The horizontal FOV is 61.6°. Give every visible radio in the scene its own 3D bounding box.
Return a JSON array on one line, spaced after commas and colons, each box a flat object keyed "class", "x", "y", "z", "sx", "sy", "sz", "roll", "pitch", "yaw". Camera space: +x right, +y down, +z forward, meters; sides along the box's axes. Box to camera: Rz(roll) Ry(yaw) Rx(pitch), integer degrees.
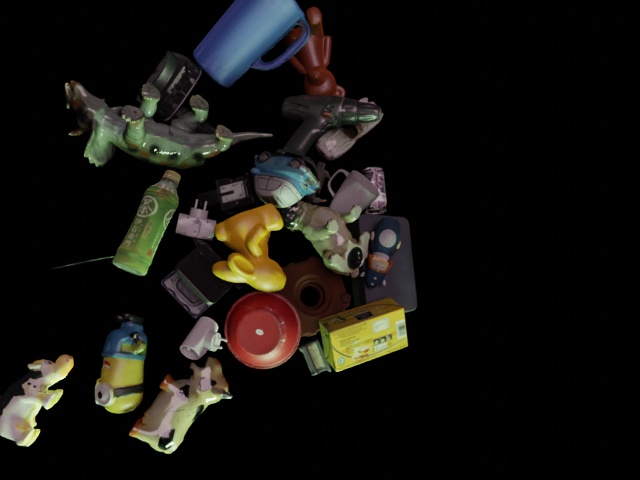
[{"class": "radio", "x": 0.142, "y": 0.059, "z": 1.226, "sx": 0.131, "sy": 0.073, "sz": 0.229, "roll": -1, "pitch": 79, "yaw": -19}]

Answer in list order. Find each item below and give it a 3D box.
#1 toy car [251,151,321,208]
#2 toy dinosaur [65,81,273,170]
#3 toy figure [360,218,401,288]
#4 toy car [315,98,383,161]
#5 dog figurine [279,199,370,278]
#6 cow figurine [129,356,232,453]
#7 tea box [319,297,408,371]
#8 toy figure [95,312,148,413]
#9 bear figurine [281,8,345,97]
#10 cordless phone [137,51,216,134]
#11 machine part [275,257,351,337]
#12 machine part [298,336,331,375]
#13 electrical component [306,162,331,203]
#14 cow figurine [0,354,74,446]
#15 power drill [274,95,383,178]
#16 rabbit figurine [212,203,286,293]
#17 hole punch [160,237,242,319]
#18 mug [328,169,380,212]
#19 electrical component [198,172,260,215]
[{"class": "toy car", "x": -0.083, "y": -0.117, "z": 1.142, "sx": 0.103, "sy": 0.162, "sz": 0.109, "roll": -61, "pitch": 141, "yaw": -18}, {"class": "toy dinosaur", "x": -0.314, "y": -0.204, "z": 1.102, "sx": 0.404, "sy": 0.192, "sz": 0.131, "roll": 14, "pitch": 56, "yaw": -31}, {"class": "toy figure", "x": 0.132, "y": 0.028, "z": 1.161, "sx": 0.064, "sy": 0.057, "sz": 0.154, "roll": 10, "pitch": 72, "yaw": 25}, {"class": "toy car", "x": 0.071, "y": -0.266, "z": 1.284, "sx": 0.073, "sy": 0.056, "sz": 0.202, "roll": 47, "pitch": 69, "yaw": -3}, {"class": "dog figurine", "x": 0.000, "y": -0.006, "z": 1.165, "sx": 0.121, "sy": 0.191, "sz": 0.172, "roll": -19, "pitch": 110, "yaw": -40}, {"class": "cow figurine", "x": -0.255, "y": 0.311, "z": 1.029, "sx": 0.127, "sy": 0.085, "sz": 0.195, "roll": 36, "pitch": 71, "yaw": -8}, {"class": "tea box", "x": 0.091, "y": 0.194, "z": 1.119, "sx": 0.170, "sy": 0.068, "sz": 0.098, "roll": -14, "pitch": 110, "yaw": -16}, {"class": "toy figure", "x": -0.368, "y": 0.232, "z": 1.013, "sx": 0.089, "sy": 0.082, "sz": 0.180, "roll": 12, "pitch": 72, "yaw": -14}, {"class": "bear figurine", "x": -0.021, "y": -0.412, "z": 1.255, "sx": 0.120, "sy": 0.132, "sz": 0.196, "roll": -16, "pitch": 78, "yaw": 9}, {"class": "cordless phone", "x": -0.284, "y": -0.302, "z": 1.158, "sx": 0.184, "sy": 0.089, "sz": 0.146, "roll": 35, "pitch": 86, "yaw": -18}, {"class": "machine part", "x": -0.022, "y": 0.122, "z": 1.165, "sx": 0.179, "sy": 0.056, "sz": 0.179, "roll": 4, "pitch": 76, "yaw": -16}, {"class": "machine part", "x": 0.028, "y": 0.233, "z": 1.167, "sx": 0.139, "sy": 0.039, "sz": 0.084, "roll": -25, "pitch": 78, "yaw": -20}, {"class": "electrical component", "x": -0.017, "y": -0.130, "z": 1.233, "sx": 0.078, "sy": 0.045, "sz": 0.102, "roll": 7, "pitch": 71, "yaw": 12}, {"class": "cow figurine", "x": -0.519, "y": 0.273, "z": 0.962, "sx": 0.098, "sy": 0.068, "sz": 0.167, "roll": 26, "pitch": 70, "yaw": -5}, {"class": "power drill", "x": 0.001, "y": -0.237, "z": 1.188, "sx": 0.232, "sy": 0.086, "sz": 0.207, "roll": 17, "pitch": 72, "yaw": 21}, {"class": "rabbit figurine", "x": -0.132, "y": 0.030, "z": 1.088, "sx": 0.162, "sy": 0.122, "sz": 0.173, "roll": -22, "pitch": 85, "yaw": -45}, {"class": "hole punch", "x": -0.245, "y": 0.083, "z": 1.094, "sx": 0.142, "sy": 0.092, "sz": 0.116, "roll": 45, "pitch": 38, "yaw": -2}, {"class": "mug", "x": 0.061, "y": -0.099, "z": 1.217, "sx": 0.109, "sy": 0.081, "sz": 0.107, "roll": 39, "pitch": 109, "yaw": -4}, {"class": "electrical component", "x": -0.197, "y": -0.094, "z": 1.156, "sx": 0.119, "sy": 0.047, "sz": 0.075, "roll": -18, "pitch": 81, "yaw": 8}]
